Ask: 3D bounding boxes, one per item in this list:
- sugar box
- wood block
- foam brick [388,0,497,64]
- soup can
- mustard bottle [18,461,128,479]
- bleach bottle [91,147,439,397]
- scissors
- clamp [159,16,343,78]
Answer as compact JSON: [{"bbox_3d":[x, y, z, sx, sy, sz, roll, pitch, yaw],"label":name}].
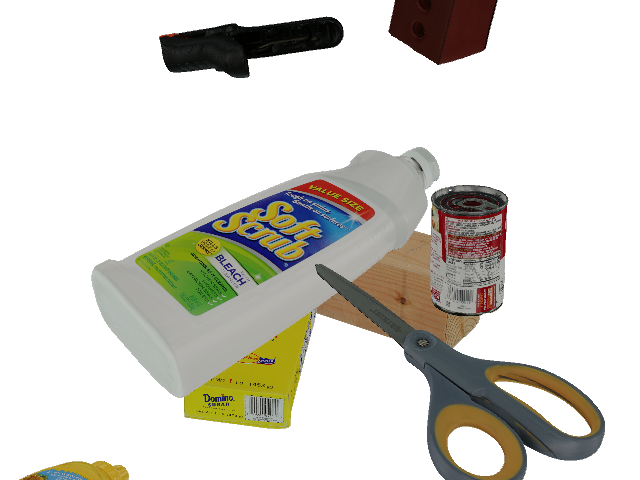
[{"bbox_3d":[-0.059,0.095,0.973,0.093,0.048,0.176,6,34,4],"label":"sugar box"},{"bbox_3d":[0.062,0.039,1.146,0.206,0.091,0.090,17,29,28],"label":"wood block"},{"bbox_3d":[0.088,-0.170,0.733,0.051,0.078,0.053,-26,51,-35],"label":"foam brick"},{"bbox_3d":[0.133,0.009,0.961,0.068,0.102,0.068,-2,23,1],"label":"soup can"},{"bbox_3d":[-0.220,0.223,0.853,0.096,0.058,0.191,7,15,28],"label":"mustard bottle"},{"bbox_3d":[-0.023,0.001,0.730,0.250,0.068,0.103,-33,56,-25],"label":"bleach bottle"},{"bbox_3d":[0.050,0.072,0.567,0.202,0.016,0.096,23,45,31],"label":"scissors"},{"bbox_3d":[-0.066,-0.162,0.885,0.120,0.039,0.172,-17,21,-34],"label":"clamp"}]
